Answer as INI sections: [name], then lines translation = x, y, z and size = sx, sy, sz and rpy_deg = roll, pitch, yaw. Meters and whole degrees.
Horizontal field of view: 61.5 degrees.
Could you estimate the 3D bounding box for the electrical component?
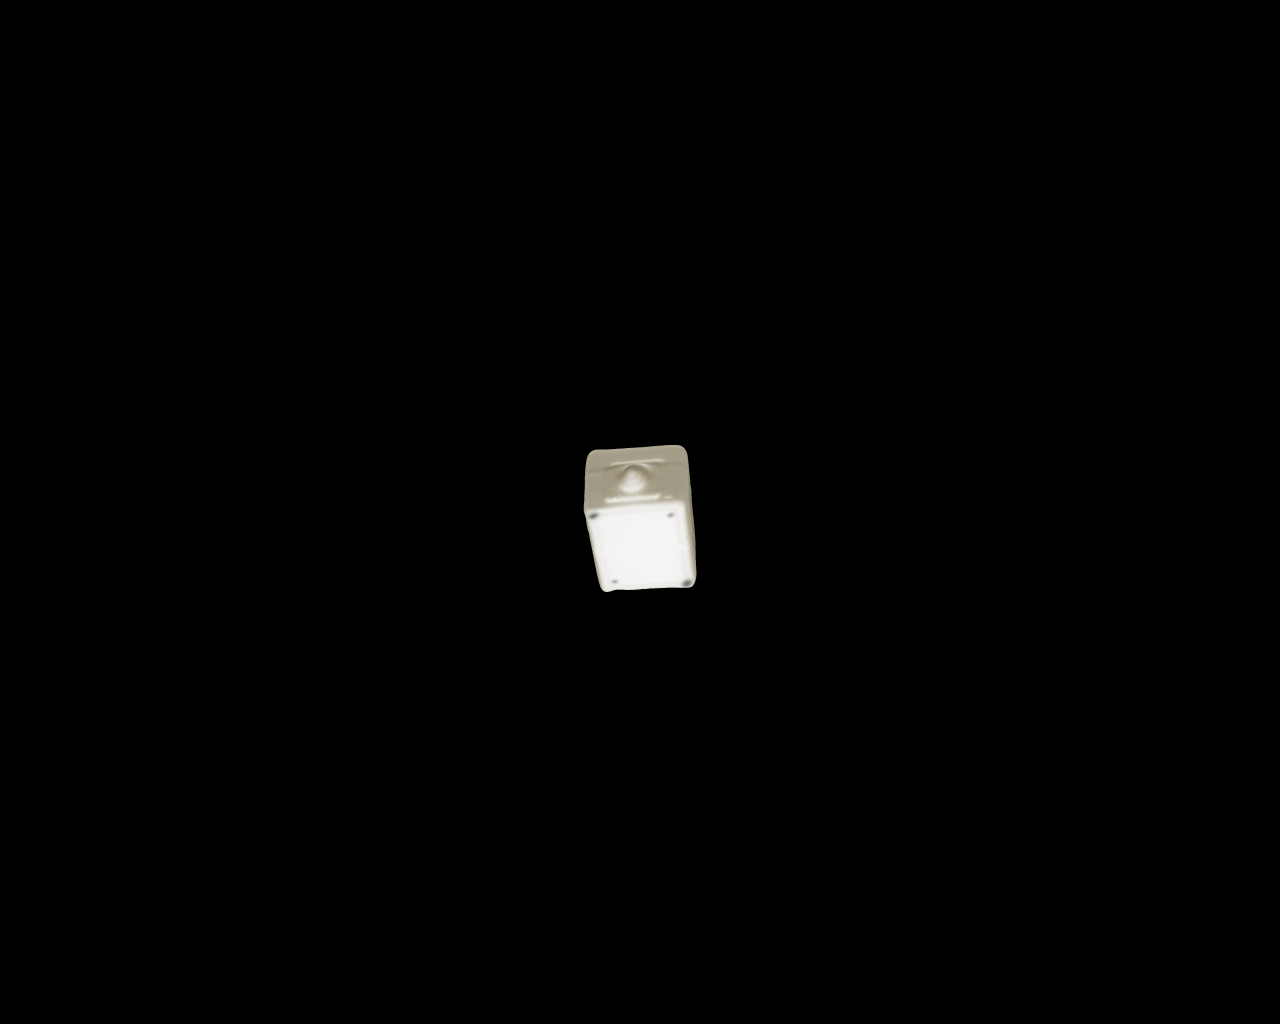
[electrical component]
translation = 0.001, -0.003, 0.650
size = 0.062, 0.061, 0.096
rpy_deg = -4, -43, 4
